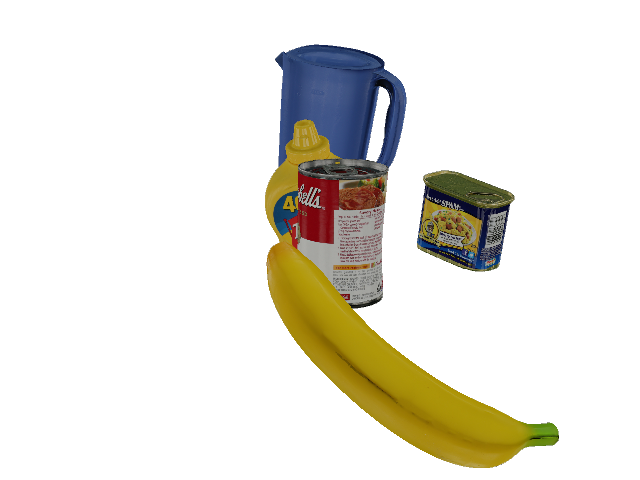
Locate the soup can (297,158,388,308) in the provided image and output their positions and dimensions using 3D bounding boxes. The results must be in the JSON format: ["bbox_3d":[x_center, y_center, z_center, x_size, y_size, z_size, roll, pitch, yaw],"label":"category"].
[{"bbox_3d":[0.016,-0.006,0.808,0.068,0.102,0.068,1,15,0],"label":"soup can"}]

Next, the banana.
[{"bbox_3d":[0.033,0.067,0.586,0.198,0.037,0.069,36,22,18],"label":"banana"}]

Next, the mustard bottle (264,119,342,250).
[{"bbox_3d":[-0.002,-0.025,1.020,0.096,0.191,0.058,-6,29,5],"label":"mustard bottle"}]

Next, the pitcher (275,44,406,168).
[{"bbox_3d":[0.015,-0.129,1.409,0.144,0.243,0.149,-2,23,-19],"label":"pitcher"}]

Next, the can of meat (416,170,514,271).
[{"bbox_3d":[0.158,-0.021,1.179,0.102,0.084,0.057,25,29,39],"label":"can of meat"}]
